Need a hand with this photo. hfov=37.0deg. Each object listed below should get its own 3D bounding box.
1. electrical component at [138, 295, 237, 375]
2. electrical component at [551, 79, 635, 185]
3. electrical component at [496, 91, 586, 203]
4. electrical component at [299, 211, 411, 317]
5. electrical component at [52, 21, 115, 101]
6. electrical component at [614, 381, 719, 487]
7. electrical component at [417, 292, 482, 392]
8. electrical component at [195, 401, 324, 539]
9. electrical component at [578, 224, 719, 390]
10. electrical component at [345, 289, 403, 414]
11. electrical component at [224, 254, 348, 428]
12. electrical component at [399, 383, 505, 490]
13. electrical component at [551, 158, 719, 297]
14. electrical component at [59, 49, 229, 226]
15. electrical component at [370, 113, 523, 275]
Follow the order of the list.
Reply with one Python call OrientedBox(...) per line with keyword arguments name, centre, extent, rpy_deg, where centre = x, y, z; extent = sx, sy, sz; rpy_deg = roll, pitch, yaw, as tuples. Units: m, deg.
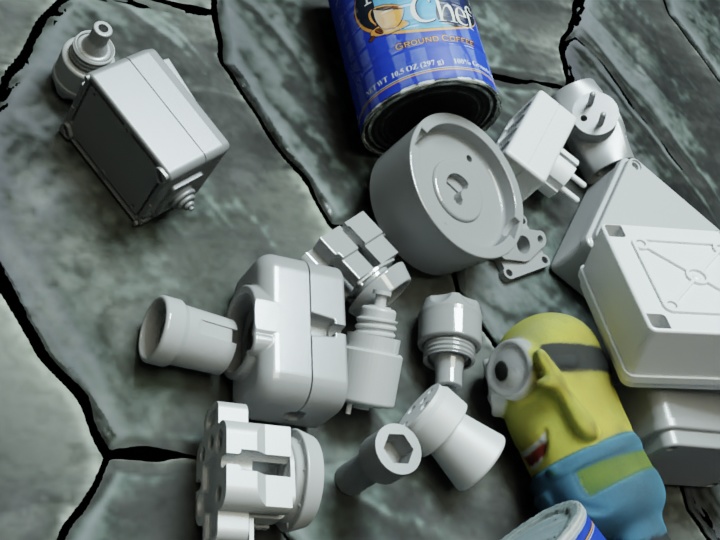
OrientedBox(name="electrical component", centre=(-0.100, 0.039, 0.625), extent=(0.046, 0.040, 0.040), rpy_deg=(18, 55, -30))
OrientedBox(name="electrical component", centre=(0.189, -0.119, 0.872), extent=(0.044, 0.079, 0.077), rpy_deg=(-23, 74, 0))
OrientedBox(name="electrical component", centre=(0.144, -0.082, 0.839), extent=(0.076, 0.047, 0.083), rpy_deg=(37, 51, -6))
OrientedBox(name="electrical component", centre=(0.000, 0.000, 0.705), extent=(0.055, 0.048, 0.066), rpy_deg=(47, 49, 10))
OrientedBox(name="electrical component", centre=(-0.168, -0.131, 0.666), extent=(0.035, 0.061, 0.035), rpy_deg=(15, 57, -24))
OrientedBox(name="electrical component", centre=(0.228, 0.112, 0.759), extent=(0.113, 0.078, 0.057), rpy_deg=(9, 57, -27))
OrientedBox(name="electrical component", centre=(0.059, 0.050, 0.714), extent=(0.043, 0.043, 0.062), rpy_deg=(18, 57, -22))
OrientedBox(name="electrical component", centre=(-0.056, 0.115, 0.597), extent=(0.057, 0.058, 0.078), rpy_deg=(10, 59, -24))
OrientedBox(name="electrical component", centre=(0.218, 0.024, 0.728), extent=(0.109, 0.056, 0.108), rpy_deg=(3, 41, -13))
OrientedBox(name="electrical component", centre=(0.007, 0.051, 0.667), extent=(0.040, 0.040, 0.078), rpy_deg=(13, 85, -25))
OrientedBox(name="electrical component", centre=(-0.046, 0.042, 0.646), extent=(0.059, 0.054, 0.095), rpy_deg=(12, 58, -26))
OrientedBox(name="electrical component", centre=(0.057, 0.105, 0.680), extent=(0.055, 0.045, 0.045), rpy_deg=(42, 50, -4))
OrientedBox(name="electrical component", centre=(0.219, -0.013, 0.840), extent=(0.109, 0.056, 0.108), rpy_deg=(39, 50, -7))
OrientedBox(name="electrical component", centre=(-0.126, -0.078, 0.661), extent=(0.096, 0.062, 0.061), rpy_deg=(51, 50, 4))
OrientedBox(name="electrical component", centre=(0.055, -0.048, 0.752), extent=(0.108, 0.060, 0.108), rpy_deg=(20, 57, -35))
